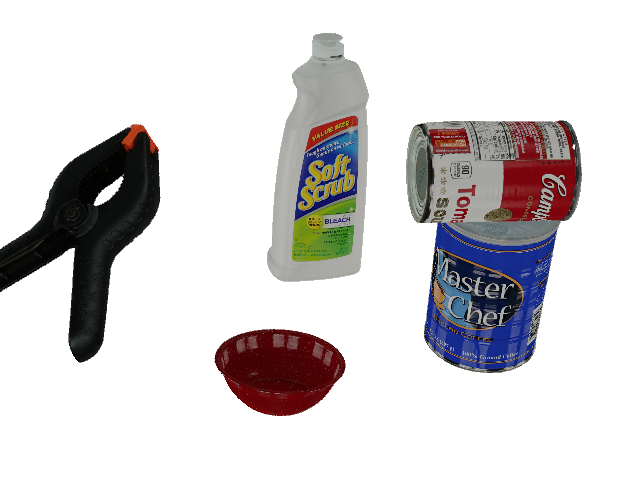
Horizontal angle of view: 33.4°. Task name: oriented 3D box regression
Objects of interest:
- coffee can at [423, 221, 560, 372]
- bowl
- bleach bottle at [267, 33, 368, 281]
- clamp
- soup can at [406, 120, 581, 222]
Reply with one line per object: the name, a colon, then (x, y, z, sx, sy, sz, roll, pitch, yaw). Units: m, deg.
coffee can: (0.148, 0.030, 0.935, 0.103, 0.140, 0.103, 2, 33, -1)
bowl: (-0.051, 0.170, 1.323, 0.162, 0.055, 0.162, 3, 23, -2)
bleach bottle: (-0.003, -0.084, 1.083, 0.102, 0.251, 0.068, -5, 27, -12)
clamp: (-0.170, -0.006, 0.718, 0.120, 0.171, 0.039, 13, -30, 16)
soup can: (0.114, -0.046, 0.713, 0.102, 0.068, 0.068, -1, 0, -7)
